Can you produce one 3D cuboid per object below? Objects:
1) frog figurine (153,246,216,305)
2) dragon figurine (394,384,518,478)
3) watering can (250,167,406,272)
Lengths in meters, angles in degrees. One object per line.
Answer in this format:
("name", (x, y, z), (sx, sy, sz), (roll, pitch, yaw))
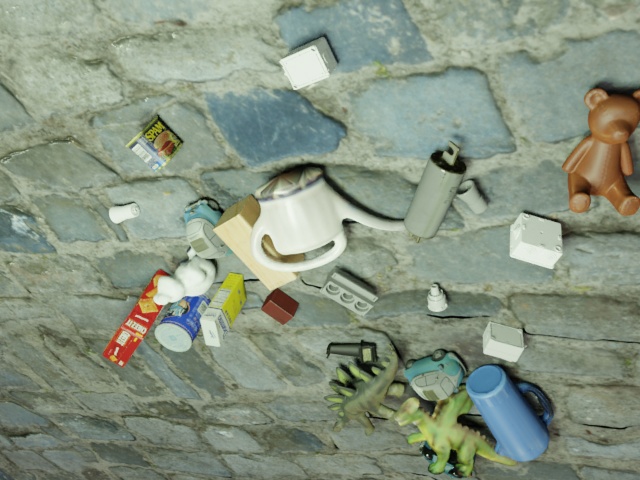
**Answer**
("frog figurine", (-0.338, 0.109, 1.301), (0.135, 0.163, 0.121), (-32, 113, 32))
("dragon figurine", (0.385, 0.508, 1.405), (0.410, 0.124, 0.239), (8, 112, -12))
("watering can", (0.003, -0.056, 1.118), (0.347, 0.105, 0.221), (-19, 109, 2))
